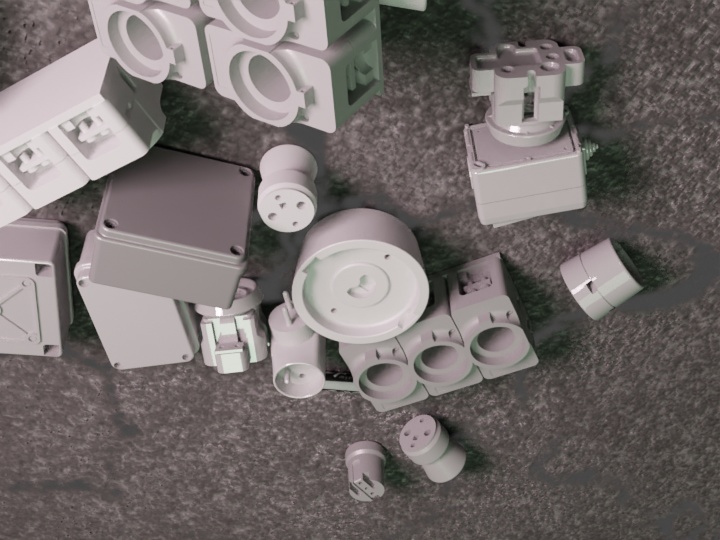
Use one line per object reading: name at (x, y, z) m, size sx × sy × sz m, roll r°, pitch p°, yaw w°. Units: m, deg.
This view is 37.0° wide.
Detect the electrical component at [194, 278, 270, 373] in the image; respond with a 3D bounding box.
electrical component at (-0.106, 0.042, 0.897) m, size 0.058 × 0.078 × 0.057 m, roll -6°, pitch 112°, yaw 3°

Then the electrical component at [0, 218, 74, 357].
electrical component at (-0.293, 0.013, 0.872) m, size 0.109 × 0.056 × 0.108 m, roll 4°, pitch 131°, yaw -6°

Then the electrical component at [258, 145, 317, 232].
electrical component at (-0.055, -0.062, 0.815) m, size 0.045 × 0.055 × 0.045 m, roll -1°, pitch 132°, yaw -1°

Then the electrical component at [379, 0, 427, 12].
electrical component at (0.011, -0.175, 0.640) m, size 0.055 × 0.045 × 0.045 m, roll -3°, pitch 131°, yaw 1°

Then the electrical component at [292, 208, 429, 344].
electrical component at (0.000, 0.000, 0.867) m, size 0.108 × 0.060 × 0.108 m, roll -1°, pitch 129°, yaw -1°

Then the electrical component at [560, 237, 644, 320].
electrical component at (0.200, 0.006, 0.885) m, size 0.047 × 0.055 × 0.055 m, roll -35°, pitch 124°, yaw 21°

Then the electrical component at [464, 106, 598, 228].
electrical component at (0.130, -0.076, 0.804) m, size 0.096 × 0.061 × 0.061 m, roll -10°, pitch 131°, yaw 7°

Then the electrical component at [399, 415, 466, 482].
electrical component at (0.069, 0.171, 1.030) m, size 0.045 × 0.045 × 0.055 m, roll -27°, pitch 126°, yaw 20°

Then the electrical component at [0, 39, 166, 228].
electrical component at (-0.218, -0.093, 0.759) m, size 0.150 × 0.089 × 0.061 m, roll -23°, pitch 128°, yaw 18°

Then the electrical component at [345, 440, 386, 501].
electrical component at (0.006, 0.196, 1.050) m, size 0.040 × 0.046 × 0.040 m, roll -1°, pitch 131°, yaw -1°

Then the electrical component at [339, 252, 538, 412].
electrical component at (0.066, 0.058, 0.920) m, size 0.150 × 0.061 × 0.089 m, roll -19°, pitch 129°, yaw 14°

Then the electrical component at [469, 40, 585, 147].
electrical component at (0.118, -0.125, 0.765) m, size 0.078 × 0.058 × 0.057 m, roll -4°, pitch 128°, yaw 2°

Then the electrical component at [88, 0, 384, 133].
electrical component at (-0.082, -0.159, 0.635) m, size 0.186 × 0.060 × 0.105 m, roll 22°, pitch 139°, yaw 26°

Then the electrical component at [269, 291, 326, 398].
electrical component at (-0.054, 0.053, 0.901) m, size 0.043 × 0.077 × 0.079 m, roll -9°, pitch 131°, yaw 6°

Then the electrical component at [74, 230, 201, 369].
electrical component at (-0.180, 0.023, 0.884) m, size 0.078 × 0.057 × 0.113 m, roll -7°, pitch 131°, yaw 5°

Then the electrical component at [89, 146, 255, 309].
electrical component at (-0.138, -0.034, 0.802) m, size 0.109 × 0.108 × 0.056 m, roll 12°, pitch 133°, yaw -12°
